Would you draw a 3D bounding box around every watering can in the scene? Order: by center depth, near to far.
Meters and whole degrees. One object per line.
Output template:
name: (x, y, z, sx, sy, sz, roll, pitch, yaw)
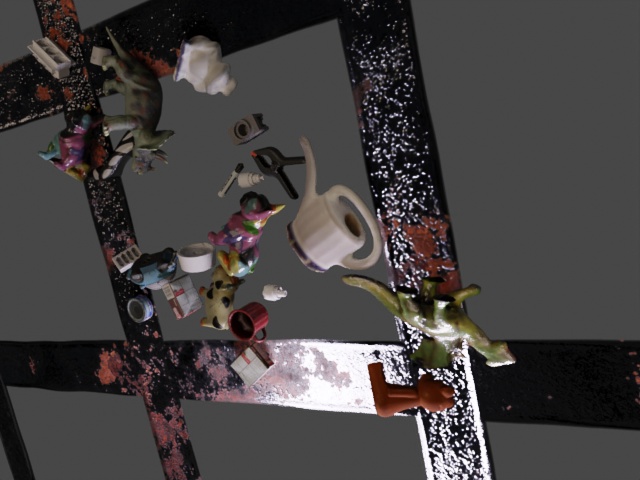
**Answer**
watering can: (0.004, -0.063, 1.258, 0.221, 0.105, 0.349, -38, 85, 31)

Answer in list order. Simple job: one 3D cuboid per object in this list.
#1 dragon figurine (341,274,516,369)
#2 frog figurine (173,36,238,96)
dragon figurine: (0.248, 0.207, 1.209, 0.411, 0.124, 0.239, 8, 115, 27)
frog figurine: (-0.286, -0.446, 1.333, 0.159, 0.124, 0.136, 17, 106, -16)
